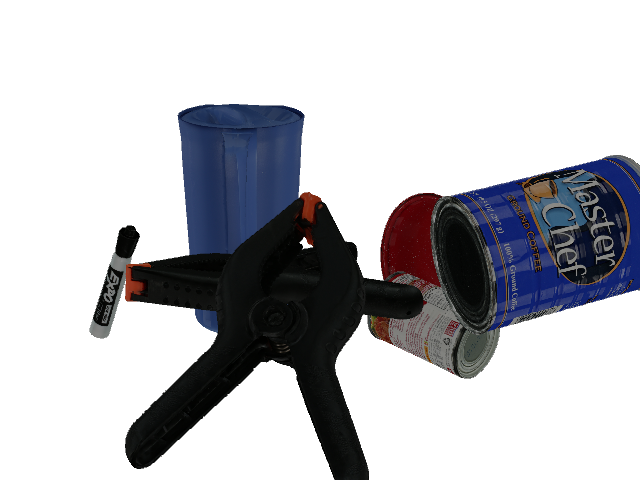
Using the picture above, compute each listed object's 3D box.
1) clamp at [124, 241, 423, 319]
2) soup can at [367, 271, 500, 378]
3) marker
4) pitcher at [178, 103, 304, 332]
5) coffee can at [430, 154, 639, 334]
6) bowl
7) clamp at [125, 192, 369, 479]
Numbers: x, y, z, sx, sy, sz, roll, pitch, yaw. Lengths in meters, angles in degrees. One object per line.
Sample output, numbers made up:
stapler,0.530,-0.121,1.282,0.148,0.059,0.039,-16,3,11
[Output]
clamp,-0.037,0.031,0.793,0.209,0.036,0.165,-2,12,-23
soup can,0.103,0.076,0.969,0.102,0.068,0.068,23,15,38
marker,-0.187,0.038,0.969,0.020,0.121,0.020,17,30,-10
pitcher,-0.085,-0.021,1.150,0.145,0.243,0.148,16,24,40
coffee can,0.165,0.002,0.777,0.140,0.103,0.103,-14,3,-14
bowl,0.145,0.022,1.205,0.161,0.162,0.055,0,-6,-39
clamp,-0.013,0.055,0.545,0.120,0.171,0.039,19,-27,11
